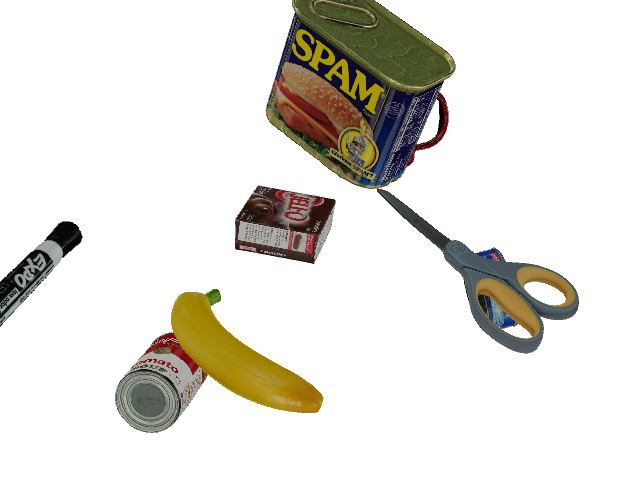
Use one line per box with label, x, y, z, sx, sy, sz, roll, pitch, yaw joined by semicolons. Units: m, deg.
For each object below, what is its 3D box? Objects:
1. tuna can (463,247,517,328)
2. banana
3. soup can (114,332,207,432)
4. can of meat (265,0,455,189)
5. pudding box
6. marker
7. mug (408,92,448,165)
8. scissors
tuna can;0.178;0.053;1.124;0.033;0.086;0.086;-14;1;-5
banana;-0.073;0.085;0.861;0.069;0.037;0.198;-14;32;-26
soup can;-0.158;0.142;1.072;0.068;0.068;0.102;0;16;11
can of meat;0.020;-0.092;0.645;0.102;0.084;0.057;40;45;20
pudding box;-0.037;-0.019;1.141;0.090;0.039;0.113;10;25;6
marker;-0.182;0.022;0.659;0.020;0.020;0.121;0;30;21
mug;0.059;-0.110;0.975;0.117;0.081;0.093;0;16;-1
scissors;0.131;0.011;0.861;0.096;0.016;0.202;-13;46;-20
